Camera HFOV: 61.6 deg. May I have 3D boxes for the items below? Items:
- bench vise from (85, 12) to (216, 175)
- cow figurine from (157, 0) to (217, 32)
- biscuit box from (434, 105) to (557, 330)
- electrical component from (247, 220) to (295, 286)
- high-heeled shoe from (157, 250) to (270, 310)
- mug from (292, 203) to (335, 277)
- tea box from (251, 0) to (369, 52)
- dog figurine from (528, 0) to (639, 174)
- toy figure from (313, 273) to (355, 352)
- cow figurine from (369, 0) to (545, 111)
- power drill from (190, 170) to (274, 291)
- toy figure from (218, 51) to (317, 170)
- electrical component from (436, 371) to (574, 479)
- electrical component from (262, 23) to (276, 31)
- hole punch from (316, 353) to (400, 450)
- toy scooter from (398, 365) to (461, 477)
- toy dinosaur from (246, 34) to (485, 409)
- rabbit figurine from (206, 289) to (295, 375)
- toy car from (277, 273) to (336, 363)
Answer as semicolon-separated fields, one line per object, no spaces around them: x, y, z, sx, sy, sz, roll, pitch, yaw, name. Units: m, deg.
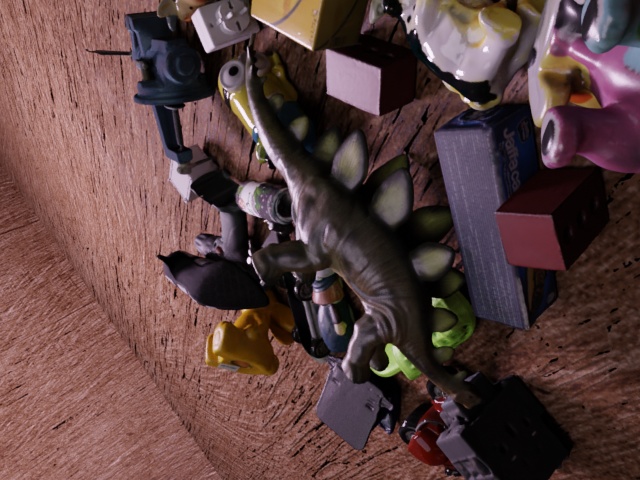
-0.239;-0.222;0.832;0.224;0.129;0.240;22;126;42;bench vise
-0.200;-0.358;0.691;0.195;0.085;0.127;43;147;28;cow figurine
0.166;-0.020;0.496;0.063;0.059;0.202;12;127;50;biscuit box
-0.077;0.014;0.842;0.102;0.045;0.078;-49;37;37;electrical component
-0.184;0.079;0.958;0.249;0.086;0.145;23;170;18;high-heeled shoe
-0.002;-0.002;0.731;0.110;0.081;0.107;38;152;21;mug
0.001;-0.269;0.477;0.098;0.068;0.169;38;134;29;tea box
0.241;-0.089;0.300;0.219;0.191;0.108;11;131;7;dog figurine
0.016;0.095;0.813;0.064;0.058;0.154;7;119;45;toy figure
0.097;-0.186;0.445;0.167;0.068;0.098;46;153;21;cow figurine
-0.171;-0.017;0.957;0.232;0.086;0.207;32;136;34;power drill
-0.064;-0.155;0.683;0.180;0.082;0.089;53;147;3;toy figure
0.201;0.221;0.606;0.134;0.115;0.058;49;146;11;electrical component
-0.055;-0.274;0.617;0.094;0.021;0.063;25;137;50;electrical component
0.070;0.255;0.868;0.142;0.092;0.115;32;111;40;hole punch
0.182;0.258;0.709;0.135;0.075;0.183;40;140;25;toy scooter
0.031;-0.011;0.592;0.198;0.105;0.471;-43;84;21;toy dinosaur
-0.116;0.149;0.975;0.162;0.173;0.121;11;145;-9;rabbit figurine
-0.021;0.115;0.885;0.074;0.056;0.201;25;135;52;toy car
